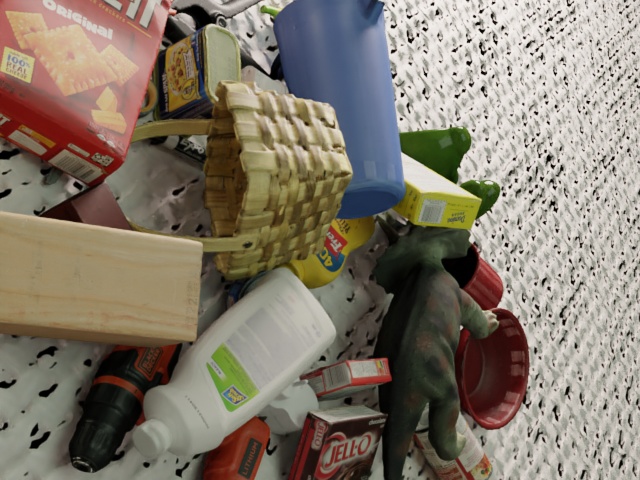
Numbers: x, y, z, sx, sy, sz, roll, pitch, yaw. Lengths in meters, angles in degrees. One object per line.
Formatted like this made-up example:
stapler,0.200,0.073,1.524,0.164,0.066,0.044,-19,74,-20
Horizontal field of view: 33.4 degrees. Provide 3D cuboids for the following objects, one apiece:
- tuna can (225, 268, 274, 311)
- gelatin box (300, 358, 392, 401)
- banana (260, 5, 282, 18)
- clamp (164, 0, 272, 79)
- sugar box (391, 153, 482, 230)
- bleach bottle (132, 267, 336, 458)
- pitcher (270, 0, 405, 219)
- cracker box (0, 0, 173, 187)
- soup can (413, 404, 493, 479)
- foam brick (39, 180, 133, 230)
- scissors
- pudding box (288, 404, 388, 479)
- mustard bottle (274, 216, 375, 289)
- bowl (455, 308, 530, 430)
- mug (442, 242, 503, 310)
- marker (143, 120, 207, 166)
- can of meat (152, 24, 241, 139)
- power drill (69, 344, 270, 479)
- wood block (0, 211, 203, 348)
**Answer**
tuna can,-0.056,0.072,1.137,0.086,0.034,0.086,-1,92,-24
gelatin box,0.022,0.155,1.181,0.073,0.089,0.030,4,68,-49
banana,-0.011,-0.216,1.356,0.069,0.037,0.198,-36,102,-34
clamp,-0.120,-0.252,1.231,0.171,0.039,0.120,18,60,-46
sugar box,0.102,-0.067,1.284,0.093,0.176,0.048,5,108,-35
bleach bottle,-0.088,0.120,0.997,0.102,0.068,0.250,50,40,4
pitcher,0.019,-0.149,1.228,0.149,0.145,0.243,88,-6,-72
cracker box,-0.241,-0.182,1.011,0.164,0.072,0.213,31,53,-29
soup can,0.161,0.257,1.325,0.102,0.069,0.068,59,39,-13
foam brick,-0.213,-0.006,0.996,0.051,0.053,0.078,-39,106,-51
scissors,-0.213,-0.117,1.075,0.096,0.016,0.201,34,50,-37
pudding box,0.019,0.227,1.151,0.113,0.039,0.090,3,107,-56
mustard bottle,-0.008,0.001,1.240,0.096,0.058,0.191,56,40,-12
bowl,0.215,0.170,1.422,0.161,0.055,0.162,-1,91,-47
mug,0.191,0.050,1.448,0.081,0.093,0.117,40,20,-40
marker,-0.144,-0.099,1.150,0.120,0.020,0.020,26,55,-42
can of meat,-0.131,-0.171,1.145,0.057,0.084,0.102,17,61,-46
power drill,-0.137,0.178,1.002,0.187,0.057,0.184,48,42,-26
wood block,-0.212,0.035,0.895,0.205,0.091,0.090,10,77,-31
